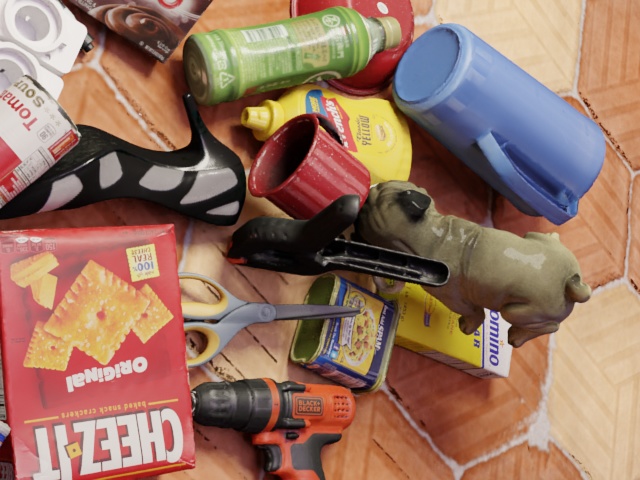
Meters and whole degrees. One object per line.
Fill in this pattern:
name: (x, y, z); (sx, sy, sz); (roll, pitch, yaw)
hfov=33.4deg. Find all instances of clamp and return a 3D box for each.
clamp: (-0.006, 0.001, 0.962); (0.164, 0.210, 0.036); (41, 57, -51)

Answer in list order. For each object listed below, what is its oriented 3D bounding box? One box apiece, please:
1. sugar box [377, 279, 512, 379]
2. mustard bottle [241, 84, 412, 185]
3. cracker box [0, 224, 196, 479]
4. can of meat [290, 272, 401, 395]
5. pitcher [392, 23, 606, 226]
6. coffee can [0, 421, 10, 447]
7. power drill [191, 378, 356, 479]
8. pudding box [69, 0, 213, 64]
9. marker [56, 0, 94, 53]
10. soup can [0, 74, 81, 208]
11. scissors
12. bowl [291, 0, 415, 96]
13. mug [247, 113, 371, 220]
sugar box: (0.139, 0.085, 1.161); (0.176, 0.048, 0.093); (22, 70, -31)
mustard bottle: (0.004, -0.109, 1.086); (0.191, 0.058, 0.096); (8, 70, -35)
cracker box: (-0.196, 0.097, 0.891); (0.163, 0.072, 0.214); (-3, 84, -37)
can of meat: (0.025, 0.093, 1.068); (0.083, 0.058, 0.102); (28, 66, -28)
pitcher: (0.195, -0.124, 1.163); (0.242, 0.149, 0.145); (30, 83, -36)
coffee can: (-0.302, 0.180, 0.770); (0.102, 0.103, 0.140); (34, 68, -28)
power drill: (-0.044, 0.222, 0.991); (0.184, 0.057, 0.187); (8, 77, -36)
pudding box: (-0.161, -0.229, 0.966); (0.113, 0.090, 0.039); (32, 20, -30)
marker: (-0.244, -0.215, 0.944); (0.121, 0.020, 0.020); (50, 57, -19)
soup can: (-0.245, -0.071, 0.829); (0.102, 0.069, 0.068); (-43, 109, -13)
scissors: (-0.063, 0.085, 0.996); (0.201, 0.016, 0.096); (16, 82, -17)
bowl: (0.049, -0.240, 1.146); (0.161, 0.055, 0.162); (7, 77, -36)
mug: (-0.005, -0.067, 1.004); (0.081, 0.093, 0.117); (37, 48, -30)
